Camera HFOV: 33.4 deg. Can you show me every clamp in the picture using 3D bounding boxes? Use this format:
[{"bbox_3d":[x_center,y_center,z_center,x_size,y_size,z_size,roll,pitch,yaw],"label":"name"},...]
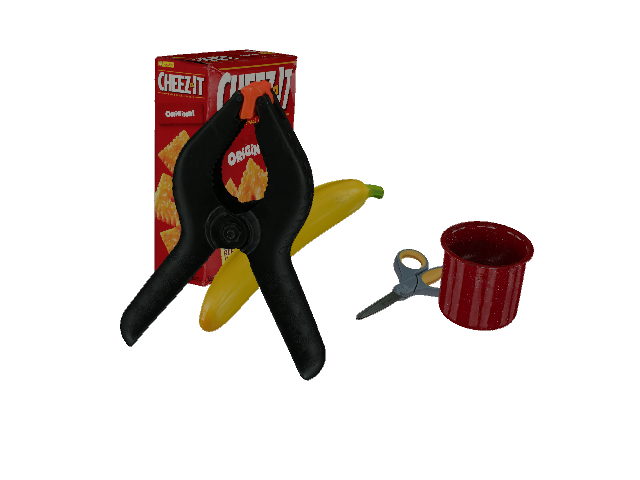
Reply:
[{"bbox_3d":[-0.057,-0.004,0.602,0.120,0.171,0.039,0,14,1],"label":"clamp"}]

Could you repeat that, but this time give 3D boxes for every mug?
[{"bbox_3d":[0.161,0.032,1.094,0.093,0.081,0.117,-6,31,-15],"label":"mug"}]

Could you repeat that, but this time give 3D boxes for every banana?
[{"bbox_3d":[-0.030,0.006,0.895,0.198,0.037,0.069,-37,-39,-1],"label":"banana"}]

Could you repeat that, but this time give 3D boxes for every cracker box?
[{"bbox_3d":[-0.092,-0.078,1.066,0.072,0.214,0.163,11,17,27],"label":"cracker box"}]

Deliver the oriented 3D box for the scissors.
[{"bbox_3d":[0.090,0.050,1.290,0.201,0.016,0.096,-9,40,-40],"label":"scissors"}]
